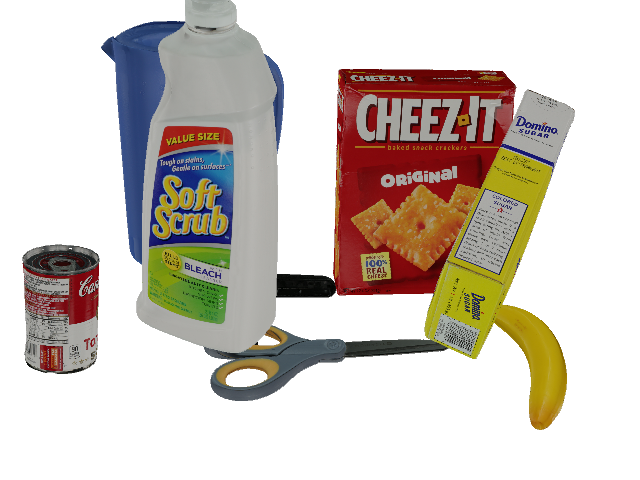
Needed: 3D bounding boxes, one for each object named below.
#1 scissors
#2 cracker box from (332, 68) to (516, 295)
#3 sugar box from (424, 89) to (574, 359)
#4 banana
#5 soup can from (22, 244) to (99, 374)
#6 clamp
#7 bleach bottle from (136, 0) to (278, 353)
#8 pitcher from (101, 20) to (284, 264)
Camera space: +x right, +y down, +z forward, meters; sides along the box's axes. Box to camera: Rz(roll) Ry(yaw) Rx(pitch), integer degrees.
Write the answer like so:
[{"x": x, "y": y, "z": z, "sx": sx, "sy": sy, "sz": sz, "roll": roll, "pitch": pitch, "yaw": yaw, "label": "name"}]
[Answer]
[{"x": -0.001, "y": 0.099, "z": 0.852, "sx": 0.202, "sy": 0.016, "sz": 0.096, "roll": 6, "pitch": 35, "yaw": 10, "label": "scissors"}, {"x": 0.097, "y": -0.054, "z": 1.038, "sx": 0.164, "sy": 0.214, "sz": 0.072, "roll": 0, "pitch": 21, "yaw": -4, "label": "cracker box"}, {"x": 0.127, "y": -0.013, "z": 0.746, "sx": 0.048, "sy": 0.176, "sz": 0.093, "roll": 24, "pitch": -35, "yaw": 11, "label": "sugar box"}, {"x": 0.223, "y": 0.125, "z": 1.134, "sx": 0.069, "sy": 0.037, "sz": 0.198, "roll": -26, "pitch": 34, "yaw": 2, "label": "banana"}, {"x": -0.238, "y": 0.063, "z": 0.978, "sx": 0.068, "sy": 0.102, "sz": 0.068, "roll": 5, "pitch": 20, "yaw": -2, "label": "soup can"}, {"x": -0.109, "y": 0.059, "z": 1.214, "sx": 0.210, "sy": 0.036, "sz": 0.164, "roll": 15, "pitch": 28, "yaw": 23, "label": "clamp"}, {"x": -0.077, "y": -0.046, "z": 0.707, "sx": 0.103, "sy": 0.251, "sz": 0.068, "roll": 18, "pitch": 38, "yaw": 21, "label": "bleach bottle"}, {"x": -0.132, "y": -0.093, "z": 1.081, "sx": 0.144, "sy": 0.243, "sz": 0.149, "roll": -11, "pitch": 28, "yaw": -28, "label": "pitcher"}]
